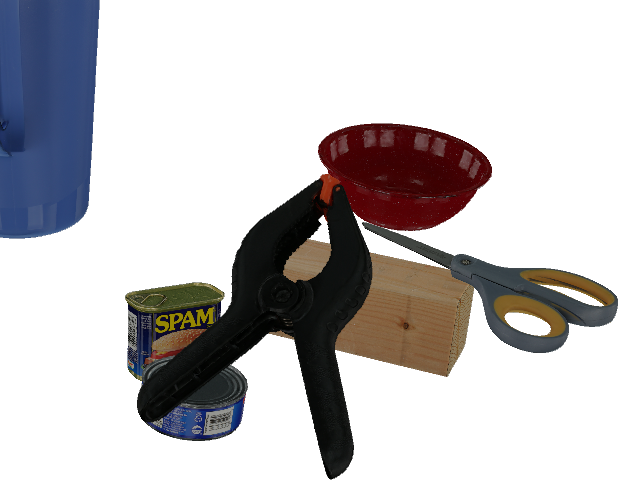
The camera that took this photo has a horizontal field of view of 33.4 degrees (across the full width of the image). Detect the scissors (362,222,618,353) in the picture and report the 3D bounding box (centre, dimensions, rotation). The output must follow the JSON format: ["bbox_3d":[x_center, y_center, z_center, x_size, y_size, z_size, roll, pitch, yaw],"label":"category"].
[{"bbox_3d":[0.099,0.030,0.732,0.202,0.016,0.096,14,33,25],"label":"scissors"}]

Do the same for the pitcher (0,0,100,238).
[{"bbox_3d":[-0.232,-0.124,0.804,0.145,0.243,0.148,26,33,35],"label":"pitcher"}]

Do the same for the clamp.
[{"bbox_3d":[-0.011,0.045,0.584,0.120,0.171,0.039,24,-20,14],"label":"clamp"}]

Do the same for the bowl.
[{"bbox_3d":[0.076,-0.054,0.996,0.162,0.055,0.162,4,28,-2],"label":"bowl"}]

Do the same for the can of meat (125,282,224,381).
[{"bbox_3d":[-0.154,0.096,1.126,0.101,0.084,0.058,-7,19,-34],"label":"can of meat"}]

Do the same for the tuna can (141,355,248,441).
[{"bbox_3d":[-0.103,0.127,0.864,0.086,0.034,0.086,8,20,-3],"label":"tuna can"}]

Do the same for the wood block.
[{"bbox_3d":[0.055,0.071,1.173,0.206,0.091,0.090,12,22,17],"label":"wood block"}]
